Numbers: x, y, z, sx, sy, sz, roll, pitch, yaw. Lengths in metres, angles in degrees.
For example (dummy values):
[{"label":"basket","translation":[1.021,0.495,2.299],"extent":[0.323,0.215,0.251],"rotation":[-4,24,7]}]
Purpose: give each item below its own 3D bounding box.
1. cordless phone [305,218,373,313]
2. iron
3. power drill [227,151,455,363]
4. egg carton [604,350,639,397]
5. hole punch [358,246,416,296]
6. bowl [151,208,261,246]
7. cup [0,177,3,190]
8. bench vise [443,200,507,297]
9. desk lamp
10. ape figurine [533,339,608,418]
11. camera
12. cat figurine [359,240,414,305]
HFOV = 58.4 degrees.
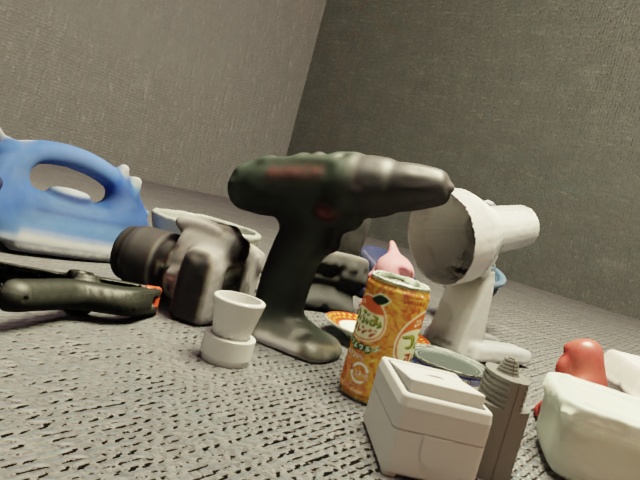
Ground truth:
[{"label":"cordless phone","translation":[0.007,0.003,0.814],"extent":[0.148,0.185,0.093],"rotation":[12,6,-35]},{"label":"iron","translation":[-0.314,-0.054,0.733],"extent":[0.259,0.141,0.118],"rotation":[11,6,-44]},{"label":"power drill","translation":[0.000,0.008,0.577],"extent":[0.229,0.208,0.076],"rotation":[17,5,23]},{"label":"egg carton","translation":[0.372,0.176,0.637],"extent":[0.107,0.069,0.150],"rotation":[15,5,3]},{"label":"hole punch","translation":[0.121,0.066,1.017],"extent":[0.100,0.091,0.109],"rotation":[19,6,41]},{"label":"bowl","translation":[-0.177,0.006,0.863],"extent":[0.167,0.075,0.167],"rotation":[15,5,-1]},{"label":"cup","translation":[-0.362,-0.026,0.520],"extent":[0.118,0.095,0.091],"rotation":[12,6,-37]},{"label":"bench vise","translation":[0.270,0.038,1.027],"extent":[0.121,0.220,0.208],"rotation":[16,5,7]},{"label":"desk lamp","translation":[0.205,0.046,0.760],"extent":[0.204,0.213,0.117],"rotation":[12,6,-35]},{"label":"ape figurine","translation":[0.240,0.137,0.539],"extent":[0.078,0.092,0.075],"rotation":[11,6,-38]},{"label":"camera","translation":[-0.145,0.021,0.632],"extent":[0.136,0.101,0.143],"rotation":[16,5,13]},{"label":"cat figurine","translation":[0.104,0.060,0.864],"extent":[0.067,0.118,0.128],"rotation":[15,5,2]}]
